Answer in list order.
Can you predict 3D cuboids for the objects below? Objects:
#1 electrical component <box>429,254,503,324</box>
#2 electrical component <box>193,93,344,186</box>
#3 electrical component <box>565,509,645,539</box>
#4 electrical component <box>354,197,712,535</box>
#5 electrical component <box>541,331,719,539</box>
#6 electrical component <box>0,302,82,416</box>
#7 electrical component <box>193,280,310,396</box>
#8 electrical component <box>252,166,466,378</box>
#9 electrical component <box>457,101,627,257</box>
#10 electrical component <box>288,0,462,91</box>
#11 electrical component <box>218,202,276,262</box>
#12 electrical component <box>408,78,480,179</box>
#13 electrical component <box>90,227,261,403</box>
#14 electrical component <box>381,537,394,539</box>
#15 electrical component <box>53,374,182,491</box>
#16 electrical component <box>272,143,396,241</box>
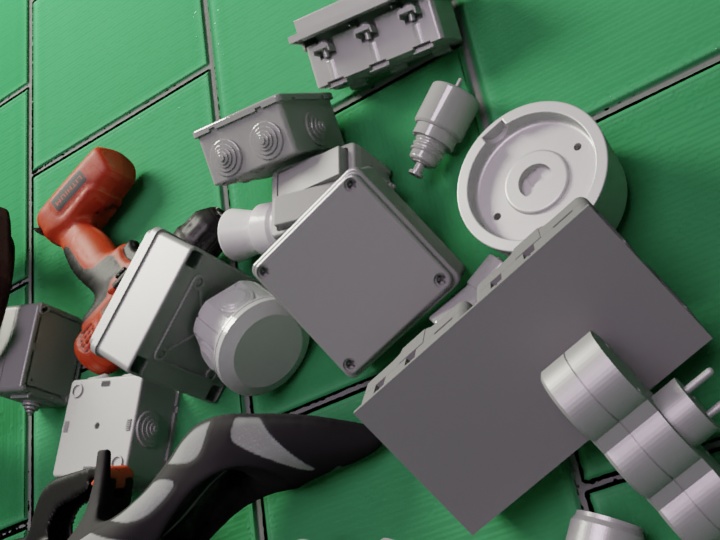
[{"bbox_3d":[0.084,0.022,0.738,0.065,0.044,0.044,-51,50,0],"label":"electrical component"},{"bbox_3d":[-0.071,-0.105,0.871,0.100,0.100,0.048,-19,90,29],"label":"electrical component"},{"bbox_3d":[0.140,0.173,0.627,0.045,0.045,0.055,7,74,38],"label":"electrical component"},{"bbox_3d":[0.102,0.056,0.660,0.186,0.060,0.105,-43,95,13],"label":"electrical component"},{"bbox_3d":[0.174,0.085,0.598,0.074,0.052,0.138,-43,94,13],"label":"electrical component"},{"bbox_3d":[-0.294,0.084,0.969,0.061,0.062,0.096,-7,66,33],"label":"electrical component"},{"bbox_3d":[-0.083,0.051,0.821,0.051,0.080,0.080,32,90,46],"label":"electrical component"},{"bbox_3d":[0.000,0.000,0.765,0.109,0.056,0.108,-44,87,16],"label":"electrical component"},{"bbox_3d":[0.127,-0.052,0.727,0.108,0.060,0.108,-15,62,30],"label":"electrical component"},{"bbox_3d":[0.016,-0.190,0.863,0.121,0.079,0.063,-17,89,29],"label":"electrical component"},{"bbox_3d":[-0.081,-0.031,0.879,0.055,0.045,0.045,-7,66,33],"label":"electrical component"},{"bbox_3d":[0.059,-0.106,0.813,0.040,0.040,0.078,23,85,40],"label":"electrical component"},{"bbox_3d":[-0.139,0.037,0.848,0.056,0.109,0.108,24,85,38],"label":"electrical component"},{"bbox_3d":[0.040,0.249,0.654,0.089,0.062,0.150,5,73,37],"label":"electrical component"},{"bbox_3d":[-0.202,0.135,0.891,0.100,0.048,0.099,-8,65,32],"label":"electrical component"},{"bbox_3d":[-0.019,-0.055,0.833,0.096,0.061,0.061,-16,61,30],"label":"electrical component"}]
